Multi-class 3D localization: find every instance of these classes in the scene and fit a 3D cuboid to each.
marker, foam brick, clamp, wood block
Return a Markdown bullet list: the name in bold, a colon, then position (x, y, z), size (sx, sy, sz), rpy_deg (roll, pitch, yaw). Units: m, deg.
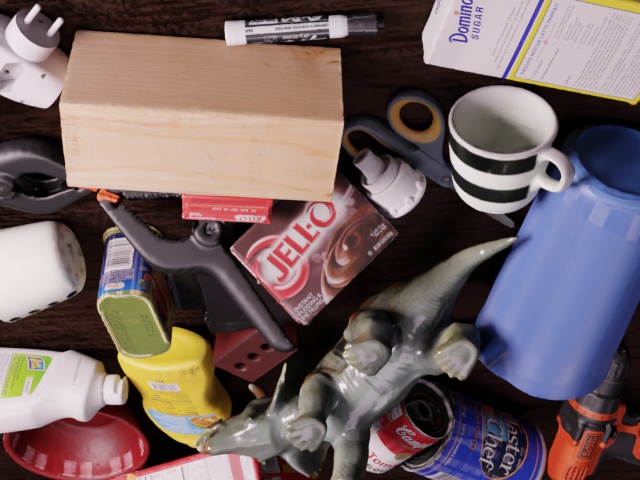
- **marker**: position (-0.011, -0.161, 0.812), size (0.121, 0.020, 0.020), rpy_deg (-3, 138, 3)
- **foam brick**: position (-0.065, 0.099, 1.080), size (0.053, 0.051, 0.078), rpy_deg (28, 131, -28)
- **clamp**: position (-0.092, 0.002, 0.924), size (0.210, 0.164, 0.036), rpy_deg (11, 175, -3)
- **clamp**: position (-0.277, -0.061, 0.909), size (0.171, 0.039, 0.120), rpy_deg (-8, 144, 2)
- **wood block**: position (-0.090, -0.095, 0.831), size (0.206, 0.091, 0.090), rpy_deg (3, 138, -5)

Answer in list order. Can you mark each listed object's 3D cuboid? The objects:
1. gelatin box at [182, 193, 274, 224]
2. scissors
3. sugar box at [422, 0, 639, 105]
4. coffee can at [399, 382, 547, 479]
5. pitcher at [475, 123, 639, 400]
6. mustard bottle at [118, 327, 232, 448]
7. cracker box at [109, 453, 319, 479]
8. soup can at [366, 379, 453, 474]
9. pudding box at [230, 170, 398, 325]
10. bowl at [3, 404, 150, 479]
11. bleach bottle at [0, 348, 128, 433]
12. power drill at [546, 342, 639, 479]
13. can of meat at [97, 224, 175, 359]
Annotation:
- **gelatin box**: position (-0.074, -0.054, 0.879), size (0.073, 0.089, 0.030), rpy_deg (3, 138, -4)
- **scissors**: position (0.114, -0.070, 0.918), size (0.201, 0.016, 0.096), rpy_deg (20, 135, -22)
- **sugar box**: position (0.174, -0.161, 0.795), size (0.176, 0.048, 0.093), rpy_deg (12, 138, -8)
- **coffee can**: position (0.167, 0.229, 1.192), size (0.140, 0.103, 0.103), rpy_deg (25, 132, -26)
- **pitcher**: position (0.238, 0.016, 0.947), size (0.145, 0.149, 0.243), rpy_deg (16, 135, 4)
- **mustard bottle**: position (-0.146, 0.170, 1.153), size (0.096, 0.058, 0.191), rpy_deg (2, 139, 13)
- **cracker box**: position (-0.129, 0.288, 1.234), size (0.214, 0.072, 0.164), rpy_deg (-20, 163, 19)
- **soup can**: position (0.083, 0.199, 1.134), size (0.068, 0.068, 0.102), rpy_deg (25, 135, -26)
- **pudding box**: position (-0.006, 0.001, 0.895), size (0.113, 0.039, 0.090), rpy_deg (-45, 93, -6)
- **bowl**: position (-0.270, 0.211, 1.203), size (0.162, 0.055, 0.162), rpy_deg (0, 139, 0)
- **bleach bottle**: position (-0.326, 0.160, 1.104), size (0.251, 0.102, 0.068), rpy_deg (1, 142, 4)
- **power drill**: position (0.355, 0.195, 1.172), size (0.187, 0.057, 0.185), rpy_deg (8, 119, -14)
- **can of meat**: position (-0.170, 0.049, 0.999), size (0.057, 0.084, 0.102), rpy_deg (-7, 138, 7)
